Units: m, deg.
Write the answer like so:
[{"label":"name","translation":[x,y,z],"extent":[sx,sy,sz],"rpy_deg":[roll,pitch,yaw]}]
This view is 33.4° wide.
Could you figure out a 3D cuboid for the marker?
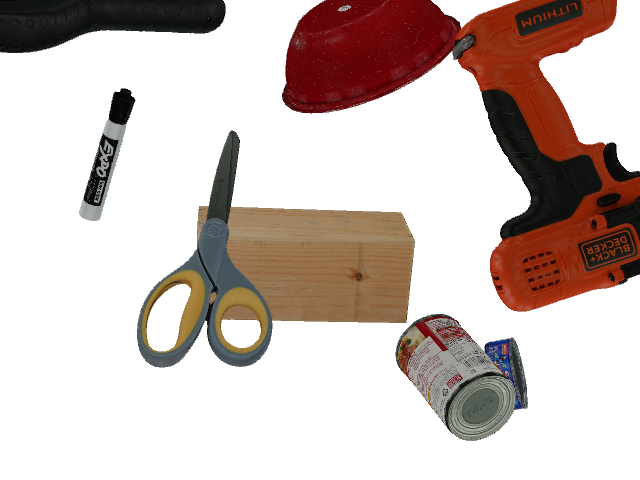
[{"label":"marker","translation":[-0.181,-0.073,0.908],"extent":[0.020,0.121,0.020],"rpy_deg":[18,23,-8]}]

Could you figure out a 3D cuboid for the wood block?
[{"label":"wood block","translation":[-0.019,0.024,1.055],"extent":[0.206,0.091,0.090],"rpy_deg":[2,20,-6]}]

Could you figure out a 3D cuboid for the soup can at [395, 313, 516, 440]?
[{"label":"soup can","translation":[0.117,0.117,0.926],"extent":[0.068,0.068,0.102],"rpy_deg":[0,25,-23]}]

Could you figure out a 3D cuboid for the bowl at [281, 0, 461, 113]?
[{"label":"bowl","translation":[0.032,-0.171,0.889],"extent":[0.162,0.055,0.162],"rpy_deg":[-20,28,11]}]

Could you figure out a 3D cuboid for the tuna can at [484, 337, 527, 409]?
[{"label":"tuna can","translation":[0.221,0.160,1.274],"extent":[0.034,0.086,0.086],"rpy_deg":[-12,-4,16]}]

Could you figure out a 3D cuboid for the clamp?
[{"label":"clamp","translation":[-0.156,-0.147,0.638],"extent":[0.171,0.039,0.120],"rpy_deg":[-11,31,-29]}]

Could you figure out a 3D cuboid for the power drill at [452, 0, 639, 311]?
[{"label":"power drill","translation":[0.174,-0.066,0.664],"extent":[0.184,0.187,0.057],"rpy_deg":[-18,-2,-5]}]

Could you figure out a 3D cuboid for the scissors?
[{"label":"scissors","translation":[-0.058,0.008,0.734],"extent":[0.096,0.201,0.016],"rpy_deg":[20,-35,8]}]
